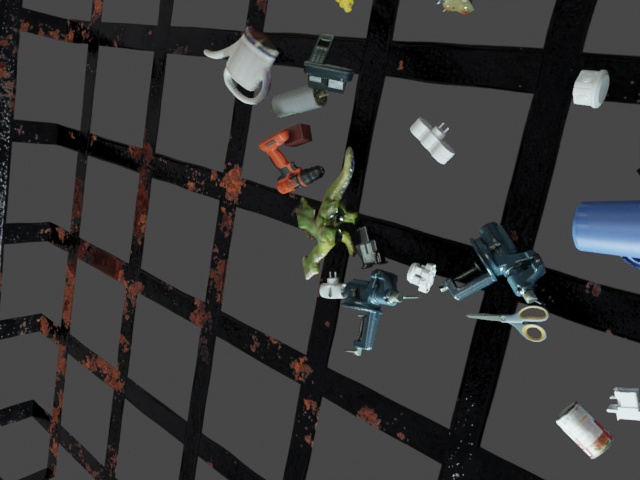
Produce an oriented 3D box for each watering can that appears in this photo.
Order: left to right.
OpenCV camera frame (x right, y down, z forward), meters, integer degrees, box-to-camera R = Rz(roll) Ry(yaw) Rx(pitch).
[{"bbox_3d":[-0.261,-0.608,1.719,0.352,0.104,0.221,50,118,24],"label":"watering can"}]

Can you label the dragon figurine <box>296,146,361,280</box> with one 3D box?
[{"bbox_3d":[0.005,-0.078,1.555,0.243,0.122,0.409,10,97,44],"label":"dragon figurine"}]
